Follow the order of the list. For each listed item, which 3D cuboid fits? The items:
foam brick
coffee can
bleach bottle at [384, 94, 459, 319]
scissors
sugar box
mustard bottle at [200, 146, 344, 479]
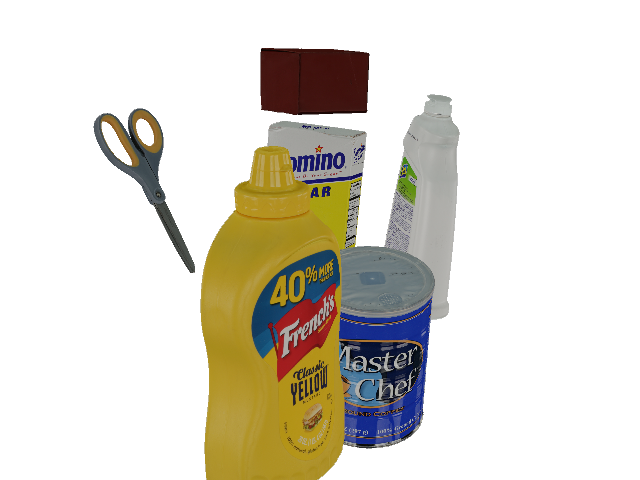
[{"bbox_3d":[-0.005,-0.132,0.885,0.078,0.051,0.053,-7,16,-39],"label":"foam brick"},{"bbox_3d":[0.041,0.090,0.911,0.103,0.140,0.103,1,30,-1],"label":"coffee can"},{"bbox_3d":[0.122,-0.041,1.236,0.068,0.251,0.103,-1,22,-22],"label":"bleach bottle"},{"bbox_3d":[-0.182,-0.067,1.217,0.016,0.201,0.096,-21,21,42],"label":"scissors"},{"bbox_3d":[-0.010,-0.026,1.065,0.093,0.176,0.048,9,16,20],"label":"sugar box"},{"bbox_3d":[-0.025,0.043,0.594,0.058,0.192,0.096,12,21,37],"label":"mustard bottle"}]
